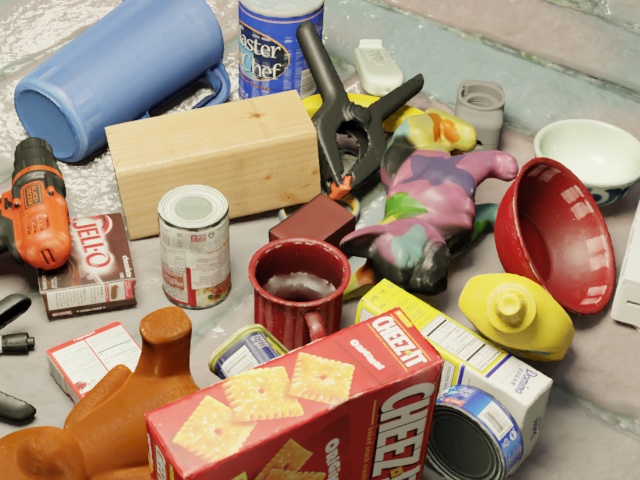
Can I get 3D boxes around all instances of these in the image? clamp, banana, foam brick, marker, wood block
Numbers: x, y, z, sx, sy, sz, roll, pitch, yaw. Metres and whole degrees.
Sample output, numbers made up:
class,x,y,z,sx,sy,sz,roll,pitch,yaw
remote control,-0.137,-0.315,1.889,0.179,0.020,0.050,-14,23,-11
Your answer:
class,x,y,z,sx,sy,sz,roll,pitch,yaw
clamp,0.027,-0.141,1.176,0.164,0.036,0.210,27,56,-15
banana,0.055,-0.143,1.253,0.198,0.037,0.069,6,42,-1
foam brick,-0.007,0.001,1.068,0.051,0.053,0.078,31,53,30
clamp,-0.328,0.102,0.932,0.171,0.039,0.120,1,53,-5
marker,-0.320,0.096,0.966,0.121,0.020,0.020,-3,41,-7
wood block,-0.111,-0.081,1.117,0.206,0.090,0.091,-12,41,-9

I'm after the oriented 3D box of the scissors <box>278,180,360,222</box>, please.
class,x,y,z,sx,sy,sz,roll,pitch,yaw
scissors,0.005,-0.073,1.185,0.096,0.016,0.201,9,41,5

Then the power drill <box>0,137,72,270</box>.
class,x,y,z,sx,sy,sz,roll,pitch,yaw
power drill,-0.336,-0.019,1.036,0.187,0.057,0.184,-21,41,-3

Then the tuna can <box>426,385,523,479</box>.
class,x,y,z,sx,sy,sz,roll,pitch,yaw
tuna can,0.121,0.161,0.866,0.086,0.086,0.033,30,46,28

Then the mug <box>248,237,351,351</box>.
class,x,y,z,sx,sy,sz,roll,pitch,yaw
mug,-0.016,0.064,0.973,0.093,0.081,0.117,-11,42,-16

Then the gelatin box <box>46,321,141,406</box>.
class,x,y,z,sx,sy,sz,roll,pitch,yaw
gelatin box,-0.188,0.119,0.940,0.073,0.030,0.089,-23,47,-29

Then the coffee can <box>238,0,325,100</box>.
class,x,y,z,sx,sy,sz,roll,pitch,yaw
coffee can,-0.047,-0.235,1.274,0.103,0.140,0.103,2,41,-2

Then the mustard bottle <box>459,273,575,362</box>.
class,x,y,z,sx,sy,sz,roll,pitch,yaw
mustard bottle,0.167,0.065,0.912,0.096,0.191,0.058,27,88,16

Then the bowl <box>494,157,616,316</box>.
class,x,y,z,sx,sy,sz,roll,pitch,yaw
bowl,0.220,0.003,1.043,0.161,0.055,0.162,20,59,-38

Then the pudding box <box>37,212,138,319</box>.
class,x,y,z,sx,sy,sz,roll,pitch,yaw
pudding box,-0.230,0.022,1.042,0.090,0.039,0.113,-9,42,-13

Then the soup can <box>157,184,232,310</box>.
class,x,y,z,sx,sy,sz,roll,pitch,yaw
soup can,-0.119,0.007,1.019,0.068,0.102,0.068,1,40,-1

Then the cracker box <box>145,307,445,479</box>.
class,x,y,z,sx,sy,sz,roll,pitch,yaw
cracker box,-0.018,0.161,0.798,0.213,0.164,0.072,-20,48,-24

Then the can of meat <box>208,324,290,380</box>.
class,x,y,z,sx,sy,sz,roll,pitch,yaw
can of meat,-0.035,0.129,0.883,0.057,0.102,0.084,-41,53,-1

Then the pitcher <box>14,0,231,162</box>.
class,x,y,z,sx,sy,sz,roll,pitch,yaw
pitcher,-0.224,-0.187,1.232,0.149,0.145,0.242,15,44,32

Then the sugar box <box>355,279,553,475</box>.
class,x,y,z,sx,sy,sz,roll,pitch,yaw
sugar box,0.108,0.115,0.914,0.176,0.093,0.048,30,48,27
